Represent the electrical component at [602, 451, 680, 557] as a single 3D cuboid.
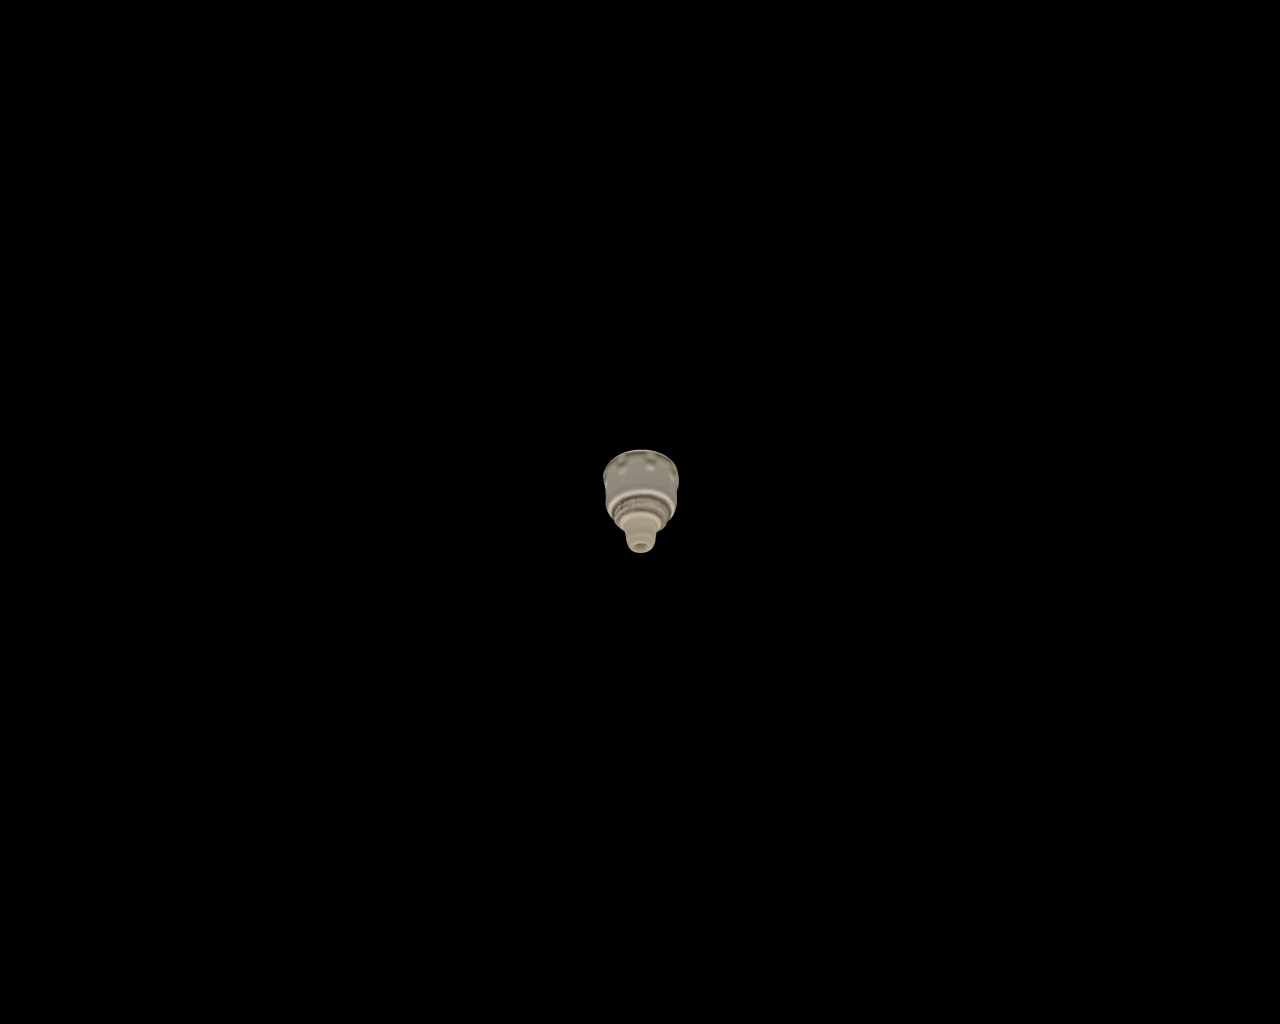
[{"bbox_3d":[0.001,-0.003,0.650,0.048,0.062,0.048,0,-37,0],"label":"electrical component"}]
